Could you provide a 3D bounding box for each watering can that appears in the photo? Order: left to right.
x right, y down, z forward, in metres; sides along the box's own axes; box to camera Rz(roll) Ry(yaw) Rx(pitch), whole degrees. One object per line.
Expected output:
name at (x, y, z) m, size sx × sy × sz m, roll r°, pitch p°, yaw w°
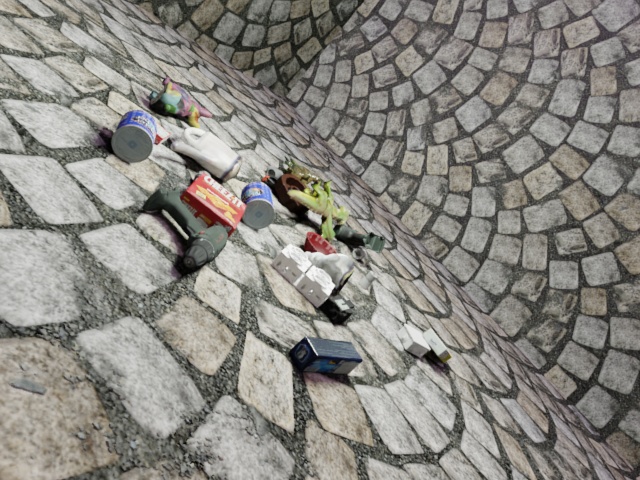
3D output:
watering can at (-0.362, -0.274, 1.670) m, size 0.223 × 0.103 × 0.353 m, roll 39°, pitch 16°, yaw -12°

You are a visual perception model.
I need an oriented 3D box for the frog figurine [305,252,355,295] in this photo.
frog figurine at (0.025, 0.082, 1.658) m, size 0.160 × 0.124 × 0.135 m, roll 37°, pitch -19°, yaw 13°

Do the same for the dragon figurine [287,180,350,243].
dragon figurine at (0.006, -0.100, 1.994) m, size 0.414 × 0.121 × 0.243 m, roll -21°, pitch 93°, yaw -59°
